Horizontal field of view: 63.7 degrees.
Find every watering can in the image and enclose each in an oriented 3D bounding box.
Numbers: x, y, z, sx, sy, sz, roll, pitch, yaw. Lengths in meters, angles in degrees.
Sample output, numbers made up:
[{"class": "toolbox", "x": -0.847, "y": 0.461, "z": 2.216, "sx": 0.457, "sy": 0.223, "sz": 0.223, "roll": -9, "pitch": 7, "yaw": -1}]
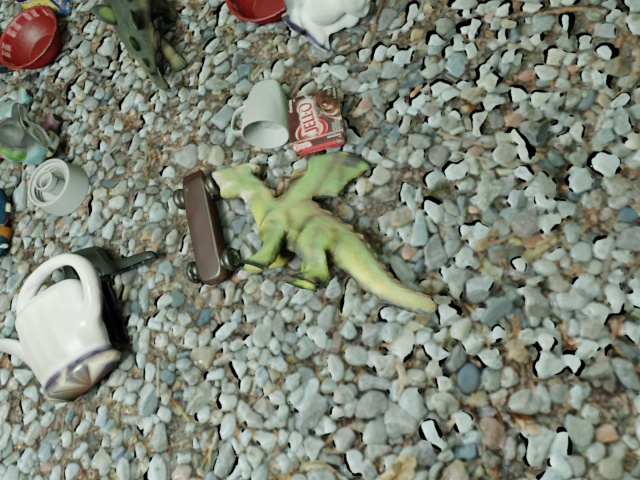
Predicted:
[{"class": "watering can", "x": -0.462, "y": 0.175, "z": 0.877, "sx": 0.343, "sy": 0.227, "sz": 0.104, "roll": -41, "pitch": -18, "yaw": 24}]

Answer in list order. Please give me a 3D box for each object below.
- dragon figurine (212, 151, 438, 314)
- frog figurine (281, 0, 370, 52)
[{"class": "dragon figurine", "x": 0.002, "y": -0.040, "z": 0.795, "sx": 0.411, "sy": 0.246, "sz": 0.120, "roll": 12, "pitch": -20, "yaw": 21}, {"class": "frog figurine", "x": 0.020, "y": -0.421, "z": 0.885, "sx": 0.136, "sy": 0.126, "sz": 0.157, "roll": 34, "pitch": -62, "yaw": -31}]
